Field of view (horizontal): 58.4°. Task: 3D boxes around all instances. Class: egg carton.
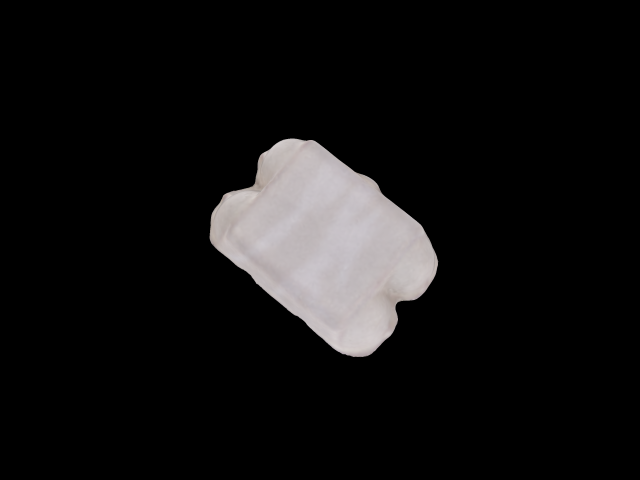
[{"bbox_3d":[0.004,0.001,0.400,0.150,0.069,0.107,38,81,7],"label":"egg carton"}]
